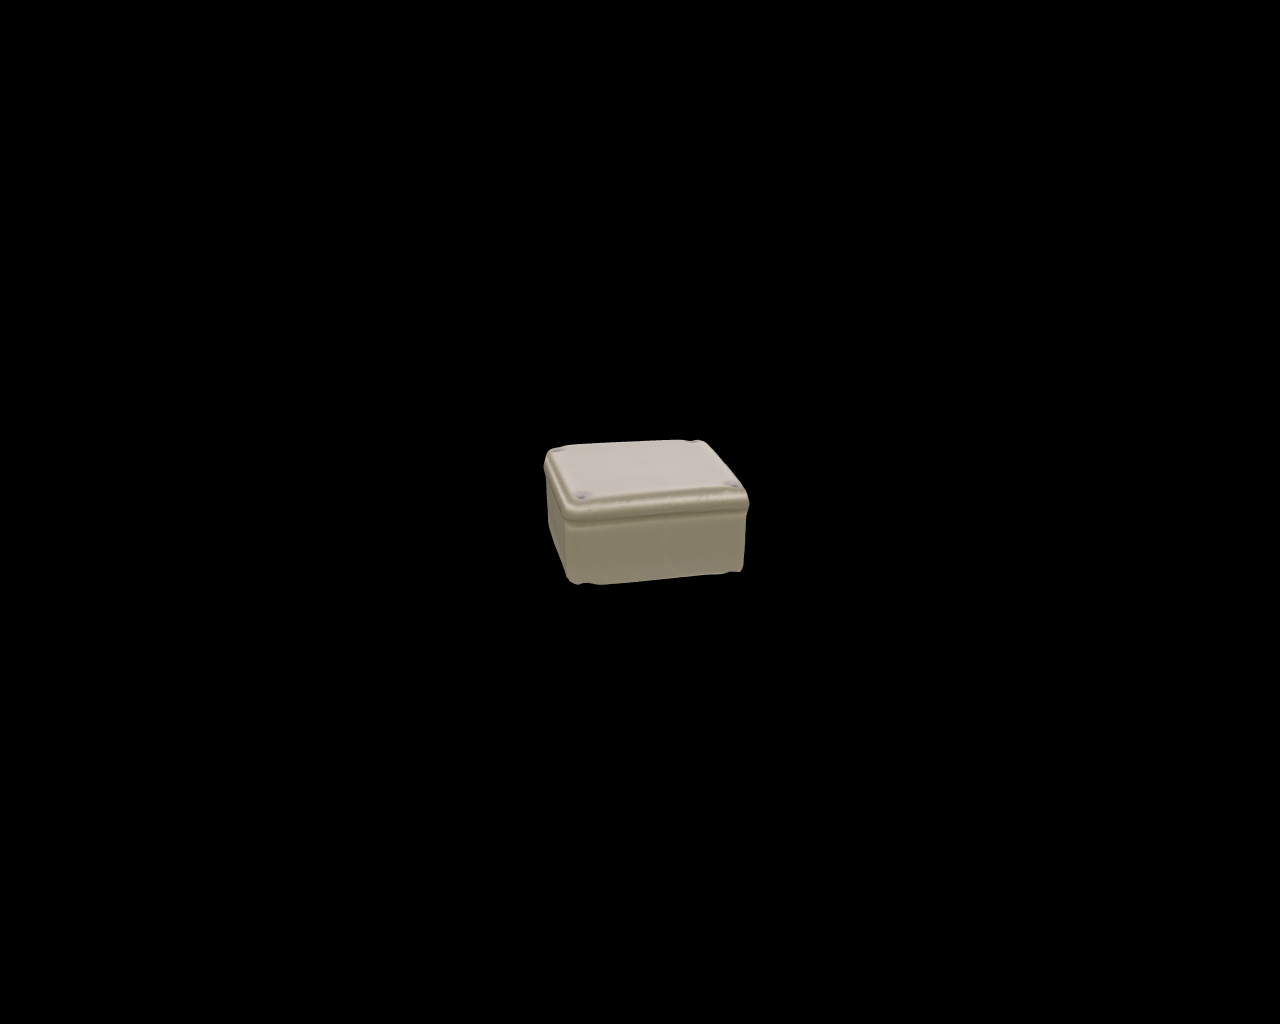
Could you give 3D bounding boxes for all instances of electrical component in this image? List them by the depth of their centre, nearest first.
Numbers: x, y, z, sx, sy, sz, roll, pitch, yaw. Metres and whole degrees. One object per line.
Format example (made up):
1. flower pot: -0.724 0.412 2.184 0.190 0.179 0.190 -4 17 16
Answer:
1. electrical component: 0.001 -0.003 0.650 0.109 0.056 0.109 -4 21 -11
